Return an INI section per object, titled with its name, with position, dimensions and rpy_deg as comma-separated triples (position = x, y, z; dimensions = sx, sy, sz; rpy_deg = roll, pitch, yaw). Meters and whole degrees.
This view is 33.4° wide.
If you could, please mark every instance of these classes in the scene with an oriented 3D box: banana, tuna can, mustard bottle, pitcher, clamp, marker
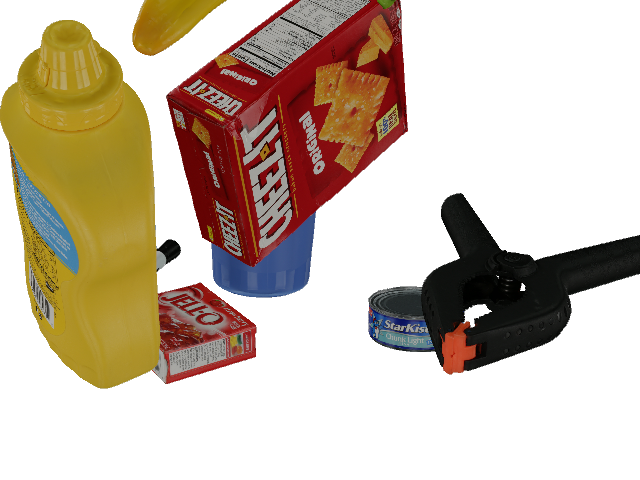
[banana]
position = -0.036, -0.167, 0.671
dimensions = 0.197, 0.069, 0.037
rpy_deg = -19, -11, -30
[tuna can]
position = 0.085, 0.069, 0.947
dimensions = 0.086, 0.034, 0.086
rpy_deg = 1, 15, 0
[mustard bottle]
position = -0.107, -0.020, 0.478
dimensions = 0.058, 0.096, 0.192
rpy_deg = -20, -32, -22
[pitcher]
position = -0.062, -0.063, 1.149
dimensions = 0.145, 0.243, 0.148
rpy_deg = 16, 21, 40
[clamp]
position = 0.118, 0.023, 0.709
dimensions = 0.165, 0.036, 0.209
rpy_deg = 16, 31, 31
[marker]
position = -0.164, 0.030, 0.973
dimensions = 0.020, 0.020, 0.121
rpy_deg = 0, 24, 29

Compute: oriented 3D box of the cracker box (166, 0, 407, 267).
[cracker box]
position = -0.017, -0.105, 0.897
dimensions = 0.072, 0.164, 0.213
rpy_deg = 30, 58, 30

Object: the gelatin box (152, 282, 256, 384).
[gelatin box]
position = -0.099, 0.065, 0.777
dimensions = 0.073, 0.030, 0.089
rpy_deg = -14, 27, -30
